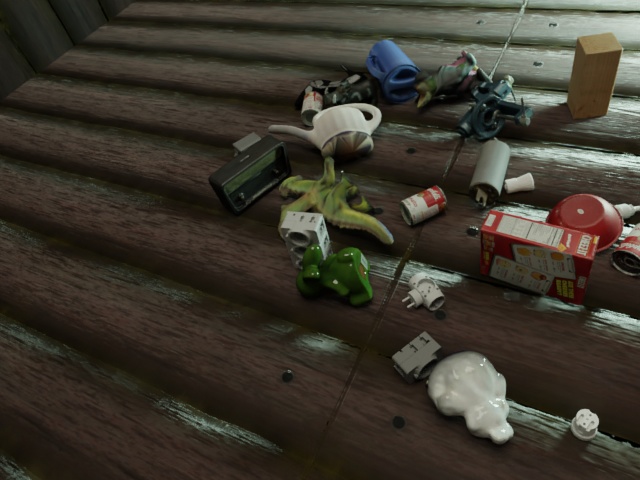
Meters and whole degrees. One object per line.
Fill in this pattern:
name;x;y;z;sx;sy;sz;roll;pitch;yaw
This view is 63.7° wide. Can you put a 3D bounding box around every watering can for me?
watering can;0.023;-0.319;1.549;0.347;0.101;0.230;-14;47;1

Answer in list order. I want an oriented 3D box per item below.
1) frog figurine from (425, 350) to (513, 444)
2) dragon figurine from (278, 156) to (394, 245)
frog figurine;0.274;0.284;0.924;0.137;0.120;0.163;-5;33;-15
dragon figurine;0.004;-0.068;1.352;0.242;0.120;0.419;-35;45;6
